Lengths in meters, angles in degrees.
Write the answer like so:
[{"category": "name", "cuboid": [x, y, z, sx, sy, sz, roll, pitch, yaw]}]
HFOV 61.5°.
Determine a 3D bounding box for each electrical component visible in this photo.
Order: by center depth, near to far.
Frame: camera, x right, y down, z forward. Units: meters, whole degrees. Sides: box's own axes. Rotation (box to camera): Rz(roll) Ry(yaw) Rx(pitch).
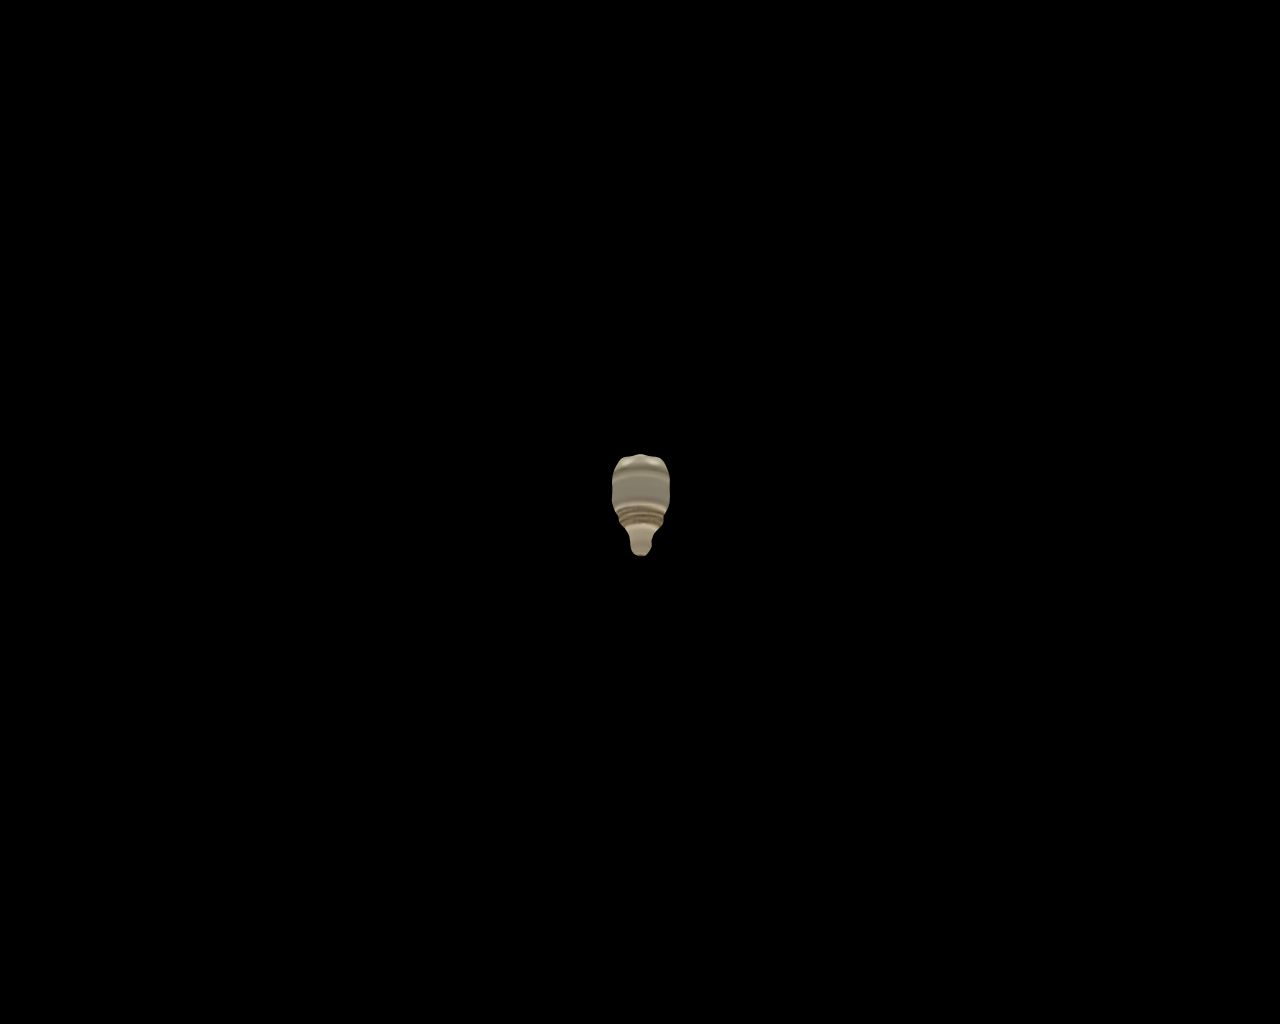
[{"category": "electrical component", "cuboid": [0.001, -0.003, 0.650, 0.035, 0.061, 0.035, 0, -17, 0]}]
